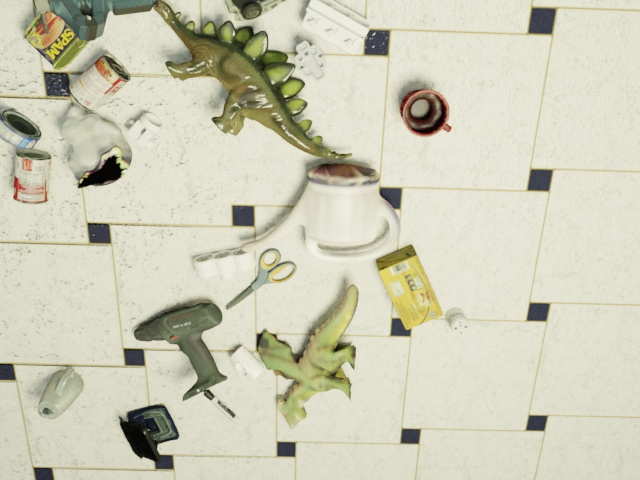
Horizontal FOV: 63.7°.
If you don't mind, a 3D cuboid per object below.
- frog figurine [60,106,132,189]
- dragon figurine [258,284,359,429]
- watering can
[{"bbox_3d":[-0.475,-0.195,1.076,0.135,0.123,0.161,-48,68,23],"label":"frog figurine"},{"bbox_3d":[-0.034,0.276,1.231,0.243,0.124,0.404,5,108,7],"label":"dragon figurine"},{"bbox_3d":[0.003,-0.056,1.108,0.348,0.105,0.221,1,108,-2],"label":"watering can"}]
